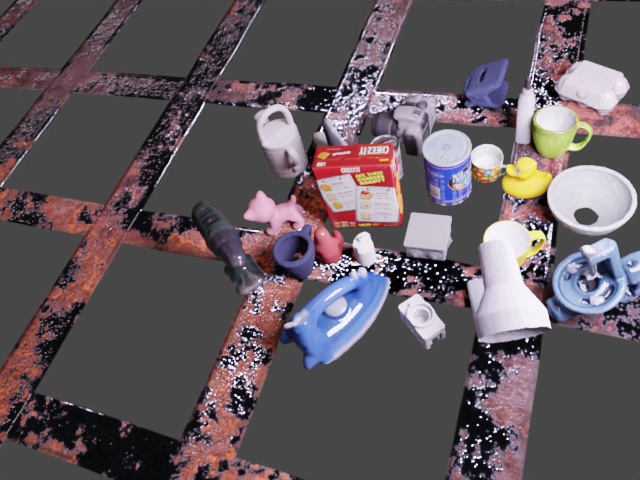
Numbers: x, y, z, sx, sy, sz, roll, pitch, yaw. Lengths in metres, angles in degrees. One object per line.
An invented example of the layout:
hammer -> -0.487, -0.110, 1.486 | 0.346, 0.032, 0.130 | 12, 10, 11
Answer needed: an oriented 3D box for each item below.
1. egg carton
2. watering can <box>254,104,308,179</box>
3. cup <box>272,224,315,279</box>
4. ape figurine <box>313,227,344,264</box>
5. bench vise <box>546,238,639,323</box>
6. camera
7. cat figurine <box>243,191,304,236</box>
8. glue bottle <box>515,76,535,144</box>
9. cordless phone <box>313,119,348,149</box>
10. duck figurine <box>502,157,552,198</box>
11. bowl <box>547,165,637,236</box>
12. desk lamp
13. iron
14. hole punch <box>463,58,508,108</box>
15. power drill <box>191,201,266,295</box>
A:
egg carton -> 0.639, -0.360, 1.351 | 0.150, 0.069, 0.107 | 34, 70, 31
watering can -> -0.105, -0.250, 1.390 | 0.172, 0.194, 0.101 | 26, 66, 28
cup -> -0.043, 0.031, 1.241 | 0.091, 0.095, 0.118 | 18, 62, 25
ape figurine -> 0.011, 0.004, 1.248 | 0.077, 0.092, 0.076 | -14, 54, 5
bench vise -> 0.503, 0.044, 1.013 | 0.207, 0.220, 0.121 | -36, 55, -11
camera -> 0.202, -0.294, 1.399 | 0.136, 0.101, 0.143 | 13, 60, 22
cat figurine -> -0.108, -0.070, 1.314 | 0.127, 0.118, 0.067 | -16, 54, 4
glue bottle -> 0.464, -0.301, 1.291 | 0.037, 0.173, 0.078 | 4, 57, 18
cordless phone -> 0.031, -0.233, 1.348 | 0.094, 0.185, 0.147 | -30, 54, -6
duck figurine -> 0.449, -0.142, 1.239 | 0.104, 0.086, 0.077 | 4, 57, 17
bowl -> 0.548, -0.068, 1.169 | 0.167, 0.075, 0.167 | -7, 55, 10
desk lamp -> 0.322, 0.108, 1.020 | 0.118, 0.214, 0.203 | -10, 54, 8
iron -> 0.034, 0.126, 1.127 | 0.258, 0.142, 0.118 | -40, 56, -14
hole punch -> 0.410, -0.389, 1.417 | 0.100, 0.091, 0.109 | 11, 60, 22
power drill -> -0.189, 0.025, 1.213 | 0.076, 0.209, 0.229 | -35, 55, -10
